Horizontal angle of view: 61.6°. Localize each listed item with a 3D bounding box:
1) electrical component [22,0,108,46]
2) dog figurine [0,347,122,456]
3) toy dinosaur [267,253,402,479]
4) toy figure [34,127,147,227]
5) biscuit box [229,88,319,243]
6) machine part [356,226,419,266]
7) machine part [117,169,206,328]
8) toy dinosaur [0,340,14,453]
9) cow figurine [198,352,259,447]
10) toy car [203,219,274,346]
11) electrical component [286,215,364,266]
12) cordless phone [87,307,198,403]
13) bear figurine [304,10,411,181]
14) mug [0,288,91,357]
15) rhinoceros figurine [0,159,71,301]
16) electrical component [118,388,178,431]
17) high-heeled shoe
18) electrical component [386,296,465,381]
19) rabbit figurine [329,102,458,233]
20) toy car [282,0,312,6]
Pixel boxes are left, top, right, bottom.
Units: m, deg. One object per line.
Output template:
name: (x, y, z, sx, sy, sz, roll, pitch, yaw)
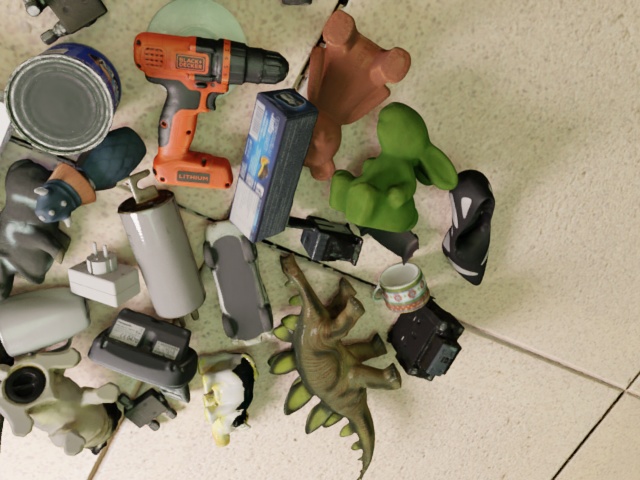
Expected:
electrical component: (-0.289, -0.277, 0.608, 0.102, 0.045, 0.078, -27, 117, -3)
dog figurine: (-0.376, 0.239, 0.773, 0.172, 0.190, 0.121, 41, 58, 0)
toy dinosaur: (0.028, 0.228, 0.909, 0.199, 0.105, 0.470, -25, 110, 4)
toy figure: (-0.278, -0.076, 0.647, 0.064, 0.058, 0.154, 49, 61, -13)
biscuit box: (-0.063, -0.093, 0.701, 0.063, 0.059, 0.202, -23, 145, -42)
machine part: (0.107, -0.021, 0.851, 0.084, 0.039, 0.138, -45, 117, 1)
machine part: (-0.217, 0.020, 0.748, 0.079, 0.079, 0.242, -16, 119, -9)
toy dinosaur: (-0.492, 0.144, 0.706, 0.192, 0.131, 0.404, -30, 125, -1)
cow figurine: (-0.146, 0.262, 0.890, 0.098, 0.068, 0.167, -12, 118, -18)
toy car: (-0.120, 0.065, 0.799, 0.074, 0.056, 0.201, -12, 108, -2)
electrical component: (-0.002, -0.002, 0.805, 0.119, 0.075, 0.047, 7, 111, -24)
cordless phone: (-0.257, 0.192, 0.815, 0.147, 0.089, 0.184, 18, 146, 3)
bear figurine: (0.014, -0.176, 0.703, 0.120, 0.132, 0.195, 33, 97, -8)
mug: (-0.375, 0.117, 0.746, 0.107, 0.081, 0.109, -16, 120, -17)
rhinoceros figurine: (-0.380, -0.007, 0.688, 0.112, 0.073, 0.190, 17, 108, -25)
electrical component: (-0.282, 0.272, 0.876, 0.063, 0.021, 0.094, -36, 118, 1)
high-heeled shoe: (0.249, -0.004, 0.840, 0.086, 0.145, 0.248, -27, 117, -2)
electrical component: (0.178, 0.165, 0.903, 0.058, 0.134, 0.114, 19, 105, -24)
rabbit figurine: (0.111, -0.099, 0.746, 0.159, 0.121, 0.170, 13, 103, -15)
toy car: (-0.088, -0.332, 0.641, 0.202, 0.053, 0.089, 0, 111, -15)
